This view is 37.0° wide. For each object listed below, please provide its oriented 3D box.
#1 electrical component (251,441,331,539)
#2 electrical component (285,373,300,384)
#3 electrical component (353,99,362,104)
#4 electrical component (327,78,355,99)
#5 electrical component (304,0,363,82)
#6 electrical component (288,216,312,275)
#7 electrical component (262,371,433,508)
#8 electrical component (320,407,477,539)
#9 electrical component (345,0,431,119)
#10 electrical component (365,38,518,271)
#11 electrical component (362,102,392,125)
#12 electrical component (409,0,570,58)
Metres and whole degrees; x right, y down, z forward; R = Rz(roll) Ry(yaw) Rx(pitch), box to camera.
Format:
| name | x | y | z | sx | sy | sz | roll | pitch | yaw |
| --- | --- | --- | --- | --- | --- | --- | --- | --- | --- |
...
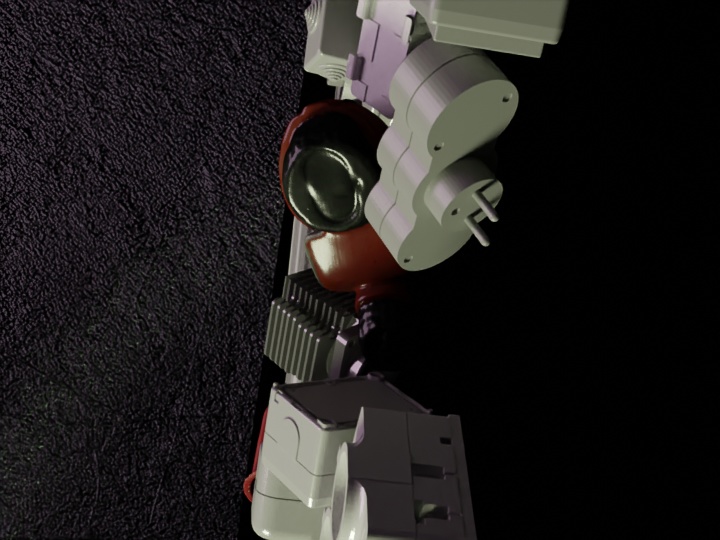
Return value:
| name | x | y | z | sx | sy | sz | roll | pitch | yaw |
| --- | --- | --- | --- | --- | --- | --- | --- | --- | --- |
| electrical component | -0.022 | 0.151 | 0.707 | 0.053 | 0.095 | 0.059 | -132 | 50 | -81 |
| electrical component | -0.048 | 0.116 | 1.118 | 0.095 | 0.054 | 0.059 | 156 | 122 | -82 |
| electrical component | 0.006 | -0.123 | 0.979 | 0.045 | 0.045 | 0.055 | -92 | 12 | -54 |
| electrical component | 0.001 | -0.192 | 1.023 | 0.108 | 0.060 | 0.108 | -172 | 90 | -83 |
| electrical component | 0.005 | -0.195 | 0.856 | 0.048 | 0.100 | 0.099 | 159 | 119 | -67 |
| electrical component | -0.030 | 0.011 | 1.001 | 0.108 | 0.056 | 0.108 | 81 | -169 | -61 |
| electrical component | -0.004 | 0.104 | 0.651 | 0.062 | 0.096 | 0.061 | 30 | 116 | 50 |
| electrical component | 0.011 | 0.158 | 0.579 | 0.089 | 0.062 | 0.150 | -92 | 12 | -54 |
| electrical component | 0.037 | -0.156 | 0.649 | 0.079 | 0.063 | 0.121 | 39 | 132 | 34 |
| electrical component | 0.048 | -0.045 | 0.549 | 0.073 | 0.052 | 0.138 | 56 | 153 | 29 |
| electrical component | 0.033 | -0.144 | 0.771 | 0.099 | 0.048 | 0.099 | -90 | 10 | -46 |
| electrical component | 0.060 | -0.140 | 0.508 | 0.096 | 0.062 | 0.061 | -102 | 21 | -69 |
